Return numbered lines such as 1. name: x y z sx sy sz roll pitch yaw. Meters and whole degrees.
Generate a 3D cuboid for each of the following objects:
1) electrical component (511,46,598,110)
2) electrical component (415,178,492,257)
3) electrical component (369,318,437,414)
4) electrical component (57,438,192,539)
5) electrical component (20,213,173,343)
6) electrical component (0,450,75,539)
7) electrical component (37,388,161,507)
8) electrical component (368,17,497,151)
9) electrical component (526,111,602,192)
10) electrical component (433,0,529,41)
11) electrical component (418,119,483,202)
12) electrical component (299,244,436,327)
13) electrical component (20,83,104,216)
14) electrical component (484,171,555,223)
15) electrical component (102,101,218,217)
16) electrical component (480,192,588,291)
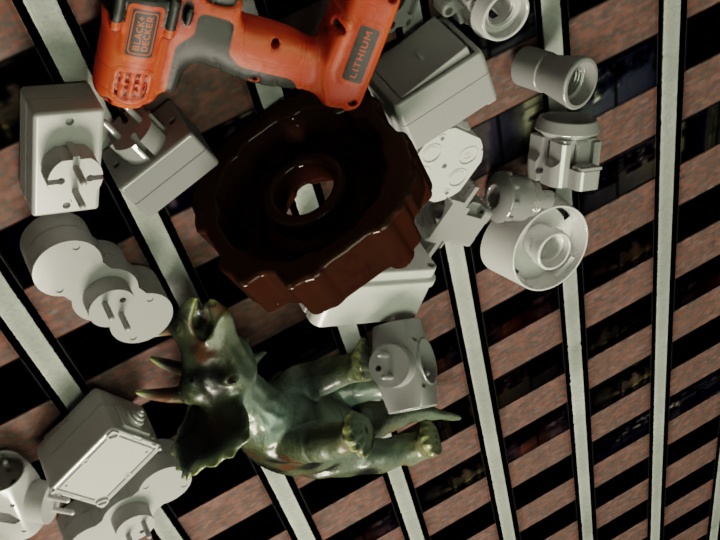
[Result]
1. electrical component: 0.159 -0.163 0.896 0.044 0.065 0.044 -24 127 -35
2. electrical component: 0.080 -0.052 0.968 0.064 0.042 0.081 10 123 -44
3. electrical component: 0.032 0.082 0.923 0.044 0.077 0.079 -14 170 21
4. electrical component: -0.215 0.227 1.003 0.138 0.073 0.052 -39 140 4
5. electrical component: -0.194 0.018 0.818 0.052 0.073 0.138 -40 140 5
6. electrical component: -0.286 0.199 0.932 0.079 0.043 0.077 8 135 9
7. electrical component: -0.223 0.147 0.930 0.096 0.061 0.062 -45 139 10
8. electrical component: 0.047 -0.145 0.840 0.096 0.061 0.061 -33 140 -3
9. electrical component: 0.184 -0.109 0.964 0.058 0.078 0.057 -9 114 -27
10. electrical component: 0.097 -0.206 0.820 0.066 0.055 0.048 -33 140 -4
11. electrical component: 0.058 -0.100 0.898 0.080 0.051 0.080 -19 137 -19
12. electrical component: 0.000 0.000 0.933 0.113 0.078 0.057 -3 133 -33
13. electrical component: -0.198 -0.071 0.728 0.047 0.075 0.083 -10 133 -28
14. electrical component: 0.149 -0.066 0.991 0.062 0.048 0.048 1 128 -25
15. electrical component: -0.153 -0.090 0.764 0.066 0.047 0.076 -38 140 3
16. electrical component: 0.171 -0.030 1.053 0.099 0.064 0.099 -14 121 -25
